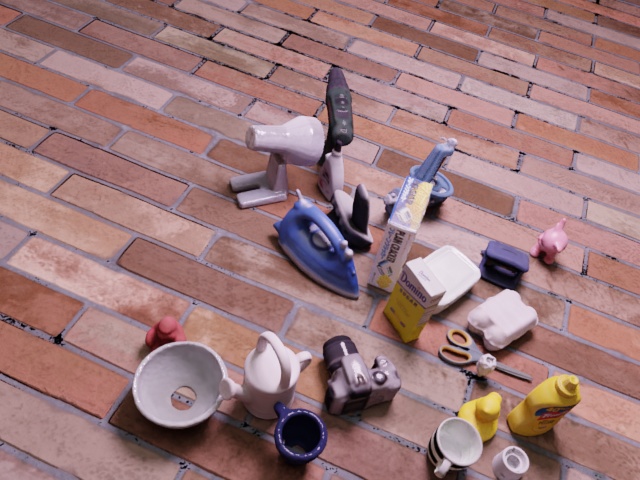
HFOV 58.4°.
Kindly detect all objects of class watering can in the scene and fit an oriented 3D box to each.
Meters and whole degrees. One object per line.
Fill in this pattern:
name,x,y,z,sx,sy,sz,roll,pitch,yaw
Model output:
watering can,-0.092,0.240,1.020,0.100,0.194,0.173,34,52,18

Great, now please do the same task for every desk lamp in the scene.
desk lamp,-0.104,-0.194,1.371,0.204,0.213,0.117,-14,54,-21

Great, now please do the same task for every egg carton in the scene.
egg carton,0.399,0.174,1.253,0.151,0.069,0.107,-25,59,-28

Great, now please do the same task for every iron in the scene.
iron,0.012,0.005,1.274,0.119,0.141,0.257,-30,61,-30

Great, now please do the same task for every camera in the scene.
camera,0.070,0.248,1.107,0.143,0.101,0.136,-9,53,-18

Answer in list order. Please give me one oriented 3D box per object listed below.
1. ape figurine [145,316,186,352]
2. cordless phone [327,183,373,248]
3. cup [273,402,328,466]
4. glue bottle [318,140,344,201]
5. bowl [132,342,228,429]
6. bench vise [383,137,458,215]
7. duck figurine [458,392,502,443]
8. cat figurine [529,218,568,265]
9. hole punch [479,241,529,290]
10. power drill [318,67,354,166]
ape figurine,-0.293,0.179,1.100,0.077,0.092,0.076,21,50,7
cordless phone,0.081,-0.081,1.331,0.094,0.185,0.147,-10,53,-18
cup,-0.046,0.347,1.005,0.092,0.095,0.117,-29,61,-30
glue bottle,0.033,-0.178,1.411,0.037,0.173,0.078,-20,56,-25
bowl,-0.251,0.273,1.041,0.167,0.075,0.167,6,50,-6
bench vise,0.257,-0.138,1.389,0.121,0.220,0.208,35,53,19
duck figurine,0.310,0.333,1.091,0.077,0.086,0.105,38,54,20
cat figurine,0.575,-0.004,1.405,0.067,0.118,0.128,32,52,16
hole punch,0.437,0.045,1.355,0.108,0.091,0.101,24,50,10
power drill,0.038,-0.303,1.494,0.076,0.208,0.229,0,50,-11
